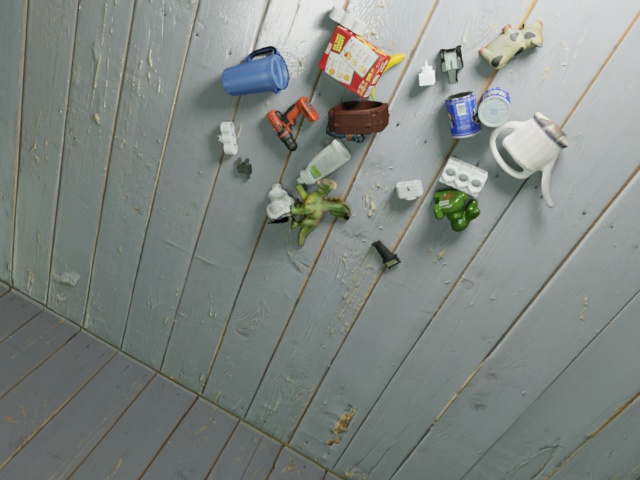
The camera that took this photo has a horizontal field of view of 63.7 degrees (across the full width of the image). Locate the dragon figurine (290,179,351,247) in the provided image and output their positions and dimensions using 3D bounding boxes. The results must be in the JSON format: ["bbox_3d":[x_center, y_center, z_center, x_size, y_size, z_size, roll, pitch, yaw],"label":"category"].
[{"bbox_3d":[0.007,-0.108,2.138,0.243,0.125,0.400,5,138,10],"label":"dragon figurine"}]

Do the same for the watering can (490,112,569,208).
[{"bbox_3d":[0.747,-0.285,1.763,0.347,0.106,0.221,44,122,-4],"label":"watering can"}]

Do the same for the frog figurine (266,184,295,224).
[{"bbox_3d":[-0.173,-0.156,2.198,0.136,0.122,0.162,-27,68,38],"label":"frog figurine"}]
